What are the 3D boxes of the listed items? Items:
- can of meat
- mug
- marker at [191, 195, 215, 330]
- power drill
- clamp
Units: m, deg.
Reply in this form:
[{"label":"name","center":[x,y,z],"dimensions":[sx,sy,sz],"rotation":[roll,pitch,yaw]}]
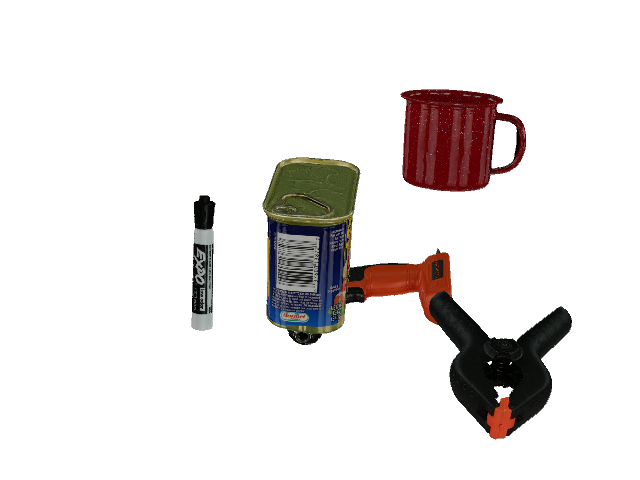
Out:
[{"label":"can of meat","center":[-0.006,0.002,0.709],"dimensions":[0.057,0.084,0.102],"rotation":[4,25,4]},{"label":"mug","center":[0.130,-0.091,0.979],"dimensions":[0.117,0.081,0.093],"rotation":[6,16,13]},{"label":"marker","center":[-0.104,0.020,0.947],"dimensions":[0.020,0.121,0.020],"rotation":[2,14,-1]},{"label":"power drill","center":[0.057,0.063,1.232],"dimensions":[0.188,0.057,0.184],"rotation":[1,28,6]},{"label":"clamp","center":[0.154,0.095,0.858],"dimensions":[0.120,0.039,0.171],"rotation":[-2,32,1]}]
